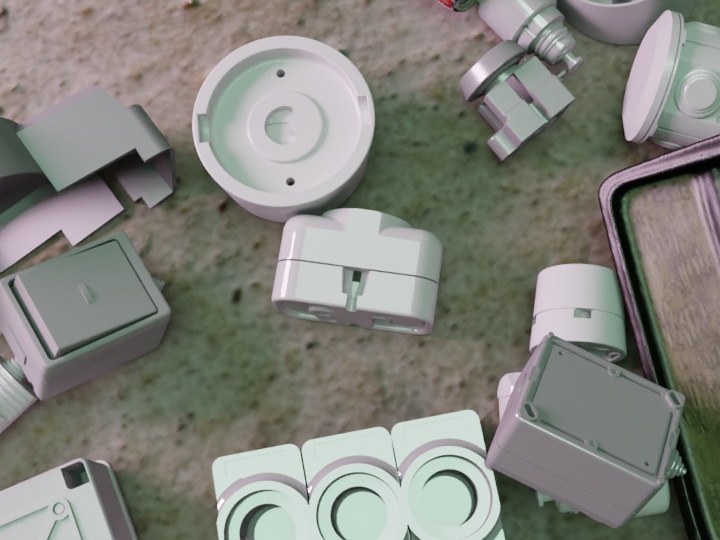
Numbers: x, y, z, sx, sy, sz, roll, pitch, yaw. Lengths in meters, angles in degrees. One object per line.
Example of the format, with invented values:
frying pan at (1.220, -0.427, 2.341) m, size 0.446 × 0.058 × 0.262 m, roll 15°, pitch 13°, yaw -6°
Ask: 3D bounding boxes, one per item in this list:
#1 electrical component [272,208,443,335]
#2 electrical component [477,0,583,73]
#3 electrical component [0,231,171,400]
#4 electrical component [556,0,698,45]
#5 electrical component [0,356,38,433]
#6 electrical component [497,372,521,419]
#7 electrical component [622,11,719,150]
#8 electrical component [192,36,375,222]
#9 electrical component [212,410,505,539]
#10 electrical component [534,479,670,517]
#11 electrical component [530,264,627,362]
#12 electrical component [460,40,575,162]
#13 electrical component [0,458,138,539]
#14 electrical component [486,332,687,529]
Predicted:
electrical component at (0.000, 0.000, 0.642) m, size 0.095 × 0.053 × 0.059 m, roll 8°, pitch 76°, yaw 4°
electrical component at (0.110, -0.156, 0.685) m, size 0.040 × 0.040 × 0.078 m, roll -41°, pitch 78°, yaw -8°
electrical component at (-0.155, 0.022, 0.627) m, size 0.096 × 0.061 × 0.061 m, roll -26°, pitch 75°, yaw -28°
electrical component at (0.169, -0.199, 0.694) m, size 0.099 × 0.064 × 0.099 m, roll -4°, pitch 75°, yaw 15°
electrical component at (-0.228, 0.081, 0.635) m, size 0.081 × 0.043 × 0.043 m, roll -44°, pitch 78°, yaw -9°
electrical component at (0.098, 0.091, 0.625) m, size 0.035 × 0.035 × 0.061 m, roll -2°, pitch 78°, yaw 2°
electrical component at (0.194, -0.112, 0.651) m, size 0.051 × 0.080 × 0.080 m, roll 15°, pitch 77°, yaw 1°
electrical component at (-0.044, -0.081, 0.661) m, size 0.108 × 0.060 × 0.108 m, roll -1°, pitch 76°, yaw 2°
electrical component at (0.000, 0.138, 0.602) m, size 0.150 × 0.061 × 0.089 m, roll -11°, pitch 75°, yaw -1°
electrical component at (0.139, 0.122, 0.611) m, size 0.078 × 0.040 × 0.040 m, roll -9°, pitch 75°, yaw -1°
electrical component at (0.128, 0.026, 0.631) m, size 0.055 × 0.055 × 0.047 m, roll 5°, pitch 72°, yaw 3°
electrical component at (0.096, -0.109, 0.671) m, size 0.066 × 0.048 × 0.055 m, roll -39°, pitch 85°, yaw -8°
electrical component at (-0.179, 0.175, 0.602) m, size 0.109 × 0.056 × 0.108 m, roll -23°, pitch 76°, yaw -3°
electrical component at (0.123, 0.090, 0.567) m, size 0.096 × 0.061 × 0.061 m, roll 26°, pitch 49°, yaw 5°
